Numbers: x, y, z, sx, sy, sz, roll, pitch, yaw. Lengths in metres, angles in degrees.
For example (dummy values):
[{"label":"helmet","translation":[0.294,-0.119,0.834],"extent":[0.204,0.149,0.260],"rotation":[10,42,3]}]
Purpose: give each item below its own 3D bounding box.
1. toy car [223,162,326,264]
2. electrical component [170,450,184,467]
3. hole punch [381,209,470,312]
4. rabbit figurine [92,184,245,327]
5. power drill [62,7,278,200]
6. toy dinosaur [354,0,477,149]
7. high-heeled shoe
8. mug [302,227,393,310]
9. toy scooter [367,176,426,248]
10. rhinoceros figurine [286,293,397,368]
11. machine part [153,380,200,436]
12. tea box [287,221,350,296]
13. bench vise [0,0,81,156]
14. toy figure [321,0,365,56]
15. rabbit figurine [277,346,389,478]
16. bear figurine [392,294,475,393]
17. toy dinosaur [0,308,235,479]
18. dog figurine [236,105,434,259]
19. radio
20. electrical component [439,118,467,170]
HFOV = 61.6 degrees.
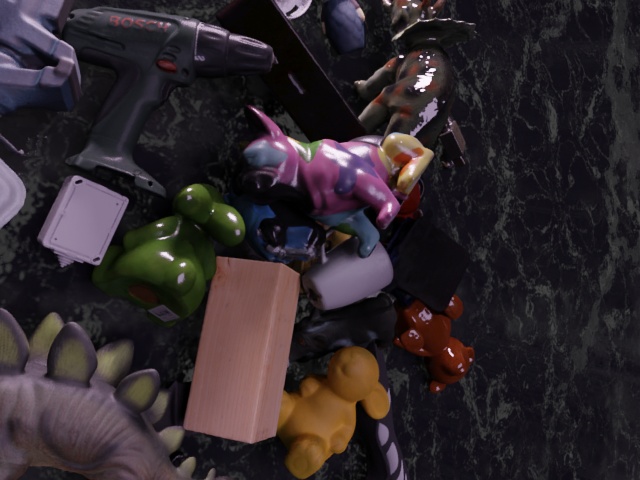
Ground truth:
[{"label":"toy car","translation":[-0.065,-0.024,0.707],"extent":[0.109,0.103,0.162],"rotation":[2,51,-38]},{"label":"electrical component","translation":[-0.201,0.309,0.627],"extent":[0.075,0.048,0.119],"rotation":[6,83,-36]},{"label":"hole punch","translation":[0.143,0.036,0.810],"extent":[0.115,0.092,0.142],"rotation":[36,78,-18]},{"label":"rabbit figurine","translation":[-0.163,-0.008,0.624],"extent":[0.121,0.159,0.170],"rotation":[34,53,-20]},{"label":"power drill","translation":[-0.181,-0.153,0.602],"extent":[0.232,0.086,0.207],"rotation":[15,92,-6]},{"label":"toy dinosaur","translation":[0.139,-0.212,0.794],"extent":[0.131,0.192,0.405],"rotation":[25,54,-26]},{"label":"high-heeled shoe","translation":[0.107,0.289,0.842],"extent":[0.145,0.086,0.248],"rotation":[17,82,-39]},{"label":"mug","translation":[0.029,0.037,0.707],"extent":[0.107,0.081,0.109],"rotation":[-31,115,-24]},{"label":"toy scooter","translation":[0.111,-0.030,0.864],"extent":[0.135,0.075,0.183],"rotation":[-11,99,-36]},{"label":"rhinoceros figurine","translation":[0.016,0.131,0.748],"extent":[0.190,0.112,0.073],"rotation":[-16,70,-2]},{"label":"machine part","translation":[-0.204,0.208,0.636],"extent":[0.139,0.039,0.084],"rotation":[5,90,-38]},{"label":"tea box","translation":[-0.002,-0.002,0.779],"extent":[0.098,0.068,0.169],"rotation":[14,78,-36]},{"label":"bench vise","translation":[-0.344,-0.216,0.509],"extent":[0.240,0.129,0.223],"rotation":[17,87,-15]},{"label":"toy figure","translation":[0.024,-0.364,0.823],"extent":[0.064,0.058,0.154],"rotation":[-23,105,-13]},{"label":"rabbit figurine","translation":[0.026,0.214,0.720],"extent":[0.162,0.122,0.173],"rotation":[12,117,-44]},{"label":"bear figurine","translation":[0.197,0.175,0.888],"extent":[0.120,0.132,0.195],"rotation":[-36,106,-6]},{"label":"toy dinosaur","translation":[-0.284,0.171,0.524],"extent":[0.471,0.105,0.198],"rotation":[26,76,-21]},{"label":"dog figurine","translation":[0.006,-0.093,0.654],"extent":[0.219,0.108,0.191],"rotation":[34,62,2]},{"label":"radio","translation":[-0.038,-0.222,0.718],"extent":[0.073,0.131,0.229],"rotation":[-35,114,7]},{"label":"electrical component","translation":[0.233,-0.180,0.983],"extent":[0.102,0.045,0.078],"rotation":[56,30,-24]}]
